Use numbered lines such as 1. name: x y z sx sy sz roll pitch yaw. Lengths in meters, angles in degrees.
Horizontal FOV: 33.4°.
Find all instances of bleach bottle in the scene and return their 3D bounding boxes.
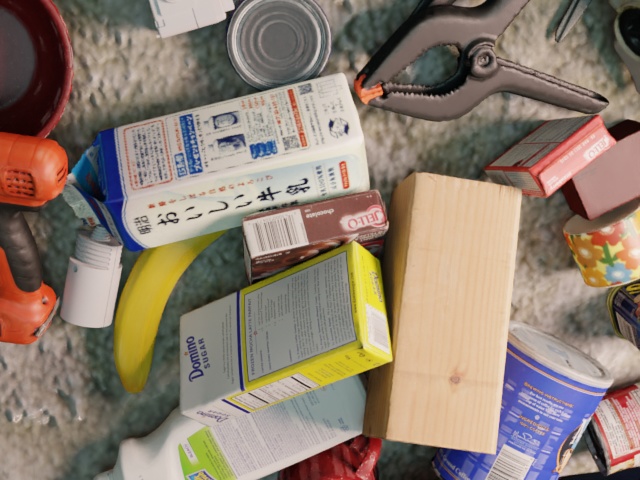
1. bleach bottle: -0.080 0.162 0.916 0.251 0.068 0.102 -24 104 4

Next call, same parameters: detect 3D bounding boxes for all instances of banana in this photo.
1. banana: -0.127 0.039 0.893 0.069 0.037 0.198 35 99 -12

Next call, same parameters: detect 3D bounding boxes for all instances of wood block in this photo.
1. wood block: 0.096 0.060 0.851 0.090 0.090 0.206 9 80 -7

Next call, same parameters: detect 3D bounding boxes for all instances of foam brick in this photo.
1. foam brick: 0.241 -0.059 0.887 0.078 0.051 0.053 -26 103 3

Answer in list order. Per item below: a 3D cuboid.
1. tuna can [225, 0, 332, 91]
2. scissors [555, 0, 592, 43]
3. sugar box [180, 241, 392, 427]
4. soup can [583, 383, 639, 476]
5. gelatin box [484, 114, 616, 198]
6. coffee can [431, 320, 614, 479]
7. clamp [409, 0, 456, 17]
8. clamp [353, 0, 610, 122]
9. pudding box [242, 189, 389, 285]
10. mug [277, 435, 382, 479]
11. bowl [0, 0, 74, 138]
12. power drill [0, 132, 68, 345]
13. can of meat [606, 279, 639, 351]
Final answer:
1. tuna can: -0.033 -0.160 0.851 0.086 0.034 0.086 -1 104 -4
2. scissors: 0.233 -0.263 0.853 0.202 0.016 0.096 -44 101 7
3. sugar box: -0.032 0.077 0.842 0.176 0.093 0.048 -25 142 28
4. soup can: 0.286 0.159 0.937 0.102 0.068 0.068 -19 105 0
5. gelatin box: 0.183 -0.066 0.854 0.073 0.089 0.030 -37 102 -10
6. coffee can: 0.171 0.153 0.909 0.102 0.103 0.140 23 102 -9
7. clamp: 0.100 -0.229 0.837 0.171 0.039 0.120 -33 122 2
8. clamp: 0.133 -0.142 0.851 0.210 0.036 0.164 -24 118 1
9. pudding box: -0.006 0.001 0.859 0.113 0.090 0.039 -11 71 -6
10. mug: 0.017 0.216 0.925 0.093 0.081 0.117 35 100 -11
11. bowl: -0.269 -0.140 0.828 0.162 0.055 0.162 -1 104 -4
12. power drill: -0.280 -0.009 0.821 0.184 0.057 0.188 9 130 7
13. can of meat: 0.308 0.062 0.906 0.102 0.084 0.057 -18 105 1
